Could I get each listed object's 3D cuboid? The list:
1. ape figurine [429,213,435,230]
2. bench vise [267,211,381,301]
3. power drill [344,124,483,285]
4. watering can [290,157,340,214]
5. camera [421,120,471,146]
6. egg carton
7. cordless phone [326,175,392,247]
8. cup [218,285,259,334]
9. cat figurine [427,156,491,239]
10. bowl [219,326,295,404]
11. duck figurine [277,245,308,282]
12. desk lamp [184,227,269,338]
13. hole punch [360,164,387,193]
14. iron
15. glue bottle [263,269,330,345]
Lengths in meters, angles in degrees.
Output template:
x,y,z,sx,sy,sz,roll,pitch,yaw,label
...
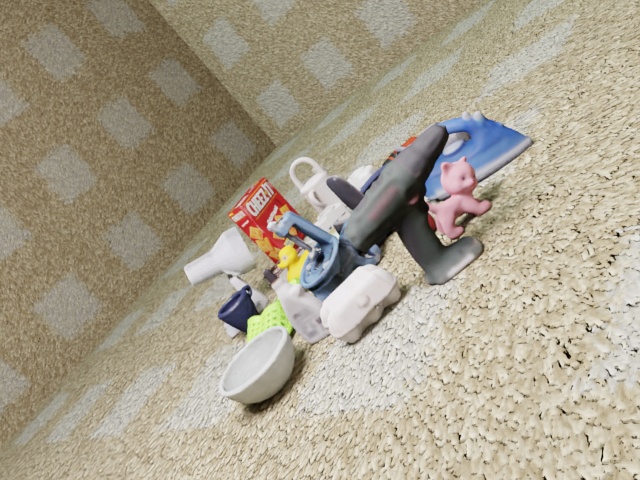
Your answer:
x,y,z,sx,sy,sz,roll,pitch,yaw,label
0.175,-0.039,1.108,0.076,0.092,0.077,-43,16,-4,ape figurine
0.003,0.007,1.159,0.121,0.220,0.208,-25,24,46,bench vise
0.164,-0.040,0.923,0.229,0.209,0.075,-40,16,6,power drill
-0.010,-0.160,1.673,0.101,0.194,0.172,-41,16,5,watering can
0.293,-0.234,1.321,0.142,0.101,0.137,-24,24,47,camera
0.070,0.110,1.010,0.150,0.069,0.107,-44,16,-7,egg carton
0.068,-0.070,1.270,0.094,0.185,0.147,-51,18,-27,cordless phone
-0.178,0.174,1.383,0.091,0.095,0.118,-27,22,41,cup
0.240,-0.086,1.029,0.128,0.118,0.067,-43,16,-3,cat figurine
-0.103,0.243,1.060,0.167,0.075,0.167,-38,16,14,bowl
-0.062,0.049,1.448,0.105,0.086,0.077,-47,17,-18,duck figurine
-0.227,0.103,1.467,0.203,0.214,0.117,-44,16,-6,desk lamp
0.144,-0.129,1.416,0.109,0.091,0.101,-44,16,-5,hole punch
0.279,-0.189,1.163,0.257,0.141,0.119,-29,20,38,iron
-0.044,0.117,1.070,0.078,0.173,0.037,-34,18,25,glue bottle
